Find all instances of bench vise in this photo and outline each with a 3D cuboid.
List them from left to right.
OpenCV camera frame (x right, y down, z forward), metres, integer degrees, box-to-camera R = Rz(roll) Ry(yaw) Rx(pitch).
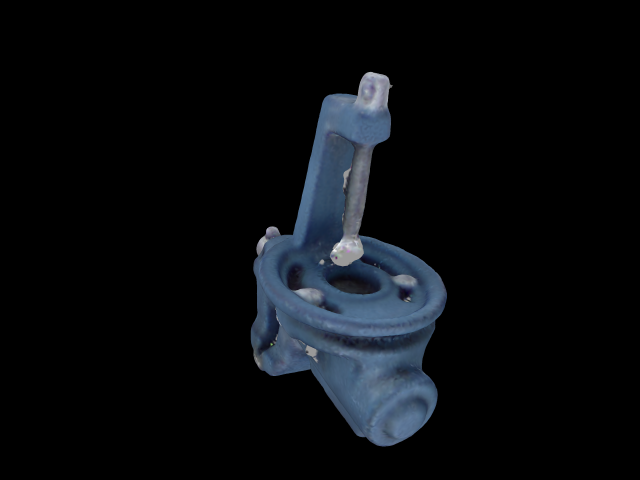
[{"bbox_3d":[-0.005,0.003,0.392,0.206,0.220,0.122,11,16,43],"label":"bench vise"}]
